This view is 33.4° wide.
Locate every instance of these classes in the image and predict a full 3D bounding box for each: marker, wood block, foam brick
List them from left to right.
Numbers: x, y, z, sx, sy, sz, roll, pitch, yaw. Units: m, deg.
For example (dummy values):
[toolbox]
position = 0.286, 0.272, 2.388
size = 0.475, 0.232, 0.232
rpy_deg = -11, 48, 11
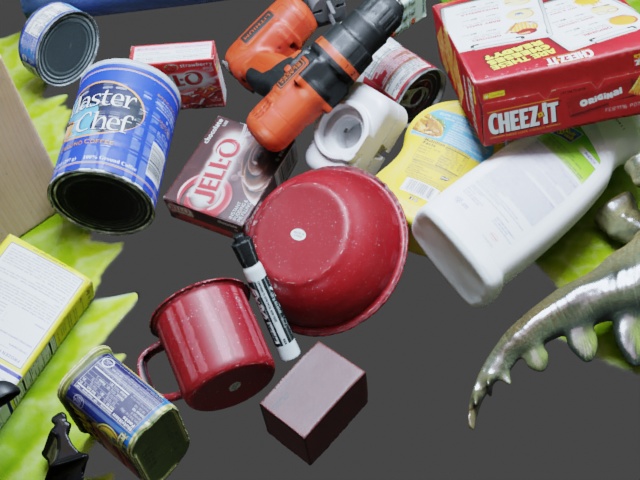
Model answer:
[wood block]
position = -0.319, -0.097, 0.993
size = 0.090, 0.206, 0.090
rpy_deg = -36, 59, -17
[marker]
position = -0.047, 0.049, 0.918
size = 0.020, 0.121, 0.020
rpy_deg = -20, 18, 7
[foam brick]
position = -0.004, 0.135, 0.887
size = 0.053, 0.051, 0.078
rpy_deg = 34, 65, 27

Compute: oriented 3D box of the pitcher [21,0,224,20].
[pitcher]
position = -0.212, -0.319, 1.192
size = 0.243, 0.145, 0.149
rpy_deg = -3, 67, 0

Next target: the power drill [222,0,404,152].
[power drill]
position = -0.015, -0.184, 1.039
size = 0.184, 0.057, 0.188
rpy_deg = -44, 29, 4

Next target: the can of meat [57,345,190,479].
[can of meat]
position = -0.156, 0.146, 0.869
size = 0.084, 0.102, 0.057
rpy_deg = 34, 66, 24

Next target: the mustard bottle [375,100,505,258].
[mustard bottle]
position = 0.121, -0.076, 1.013
size = 0.096, 0.058, 0.191
rpy_deg = 25, 62, 17

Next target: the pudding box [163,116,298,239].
[pudding box]
position = -0.085, -0.060, 1.040
size = 0.090, 0.039, 0.113
rpy_deg = 19, 60, 20

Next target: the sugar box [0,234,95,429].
[sugar box]
position = -0.287, 0.089, 0.951
size = 0.093, 0.048, 0.176
rpy_deg = 28, 65, 8

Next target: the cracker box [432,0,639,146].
[cracker box]
position = 0.203, -0.171, 0.979
size = 0.164, 0.072, 0.213
rpy_deg = -12, 31, 2

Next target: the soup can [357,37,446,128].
[soup can]
position = 0.068, -0.168, 1.078
size = 0.068, 0.068, 0.102
rpy_deg = -37, 59, -18

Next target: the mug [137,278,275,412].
[mug]
position = -0.099, 0.097, 0.905
size = 0.117, 0.093, 0.081
rpy_deg = -25, 61, -3

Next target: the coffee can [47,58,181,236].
[coffee can]
position = -0.197, -0.090, 1.036
size = 0.103, 0.103, 0.140
rpy_deg = 2, 56, 8

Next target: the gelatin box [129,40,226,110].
[gelatin box]
position = -0.146, -0.168, 1.101
size = 0.089, 0.073, 0.030
rpy_deg = -4, 55, 4

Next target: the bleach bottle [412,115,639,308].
[bleach bottle]
position = 0.205, -0.049, 0.943
size = 0.250, 0.068, 0.102
rpy_deg = -33, 76, -20

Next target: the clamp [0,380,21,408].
[clamp]
position = -0.337, 0.197, 0.875
size = 0.210, 0.036, 0.164
rpy_deg = -2, 85, 20

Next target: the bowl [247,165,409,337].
[bowl]
position = -0.006, 0.001, 0.942
size = 0.162, 0.055, 0.162
rpy_deg = -9, 70, 24

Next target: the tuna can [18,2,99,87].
[tuna can]
position = -0.279, -0.210, 1.140
size = 0.034, 0.086, 0.086
rpy_deg = 31, 64, 26
